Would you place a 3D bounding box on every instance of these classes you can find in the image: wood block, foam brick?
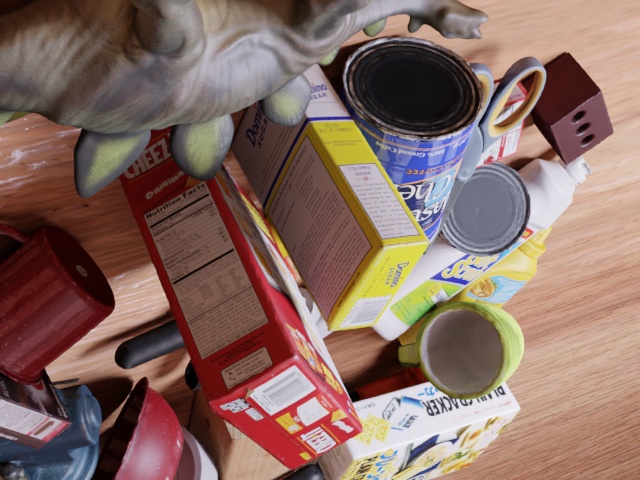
[{"bbox_3d":[-0.080,0.209,1.114,0.090,0.091,0.206,-14,147,-23],"label":"wood block"},{"bbox_3d":[0.212,-0.112,0.915,0.053,0.051,0.078,-34,149,8],"label":"foam brick"}]

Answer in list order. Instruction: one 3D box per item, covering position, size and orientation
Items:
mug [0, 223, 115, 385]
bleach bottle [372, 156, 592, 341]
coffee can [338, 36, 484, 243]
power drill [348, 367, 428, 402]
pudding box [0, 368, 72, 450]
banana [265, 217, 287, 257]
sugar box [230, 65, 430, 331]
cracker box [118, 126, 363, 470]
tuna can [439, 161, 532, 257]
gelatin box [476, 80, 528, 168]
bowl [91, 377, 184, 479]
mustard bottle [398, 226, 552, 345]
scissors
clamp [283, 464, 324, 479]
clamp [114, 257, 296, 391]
[{"bbox_3d":[-0.210,0.035,0.765,0.081,0.093,0.117,-38,113,5],"label":"mug"},{"bbox_3d":[0.142,-0.005,1.009,0.251,0.068,0.102,-35,150,6],"label":"bleach bottle"},{"bbox_3d":[0.056,-0.067,0.804,0.102,0.103,0.140,-16,147,-21],"label":"coffee can"},{"bbox_3d":[0.048,0.168,1.195,0.187,0.057,0.184,-24,153,-3],"label":"power drill"},{"bbox_3d":[-0.241,0.094,0.787,0.039,0.113,0.090,-38,149,7],"label":"pudding box"},{"bbox_3d":[-0.001,-0.011,0.903,0.197,0.037,0.070,-19,147,-17],"label":"banana"},{"bbox_3d":[0.002,-0.034,0.735,0.048,0.176,0.093,-4,142,-32],"label":"sugar box"},{"bbox_3d":[-0.059,0.039,0.757,0.072,0.214,0.164,-29,149,3],"label":"cracker box"},{"bbox_3d":[0.141,-0.029,0.948,0.086,0.086,0.034,-27,-172,-4],"label":"tuna can"},{"bbox_3d":[0.128,-0.093,0.897,0.089,0.030,0.073,-20,147,-13],"label":"gelatin box"},{"bbox_3d":[-0.167,0.209,0.971,0.055,0.162,0.162,24,129,-12],"label":"bowl"},{"bbox_3d":[0.165,0.044,1.102,0.096,0.058,0.192,12,131,-46],"label":"mustard bottle"},{"bbox_3d":[0.106,-0.068,0.866,0.096,0.016,0.202,12,125,-37],"label":"scissors"},{"bbox_3d":[-0.104,0.314,1.113,0.209,0.036,0.165,-17,147,-34],"label":"clamp"},{"bbox_3d":[-0.098,0.072,0.947,0.172,0.039,0.120,-46,152,19],"label":"clamp"}]
